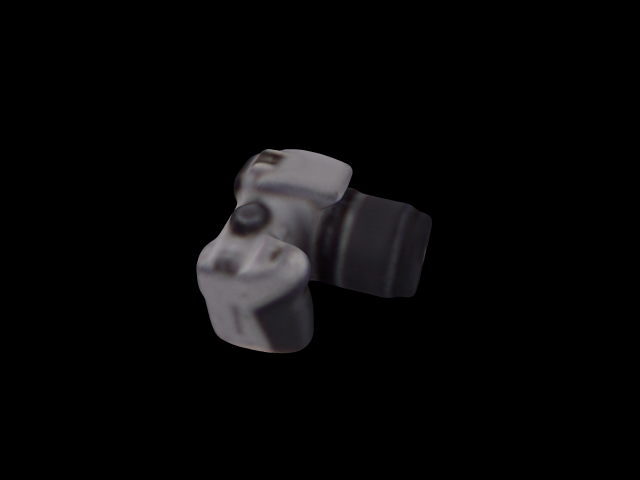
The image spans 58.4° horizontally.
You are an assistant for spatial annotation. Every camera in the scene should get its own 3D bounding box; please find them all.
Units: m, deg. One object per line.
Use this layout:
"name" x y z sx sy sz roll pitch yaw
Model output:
"camera" 0.004 0.001 0.400 0.136 0.101 0.143 13 47 13
